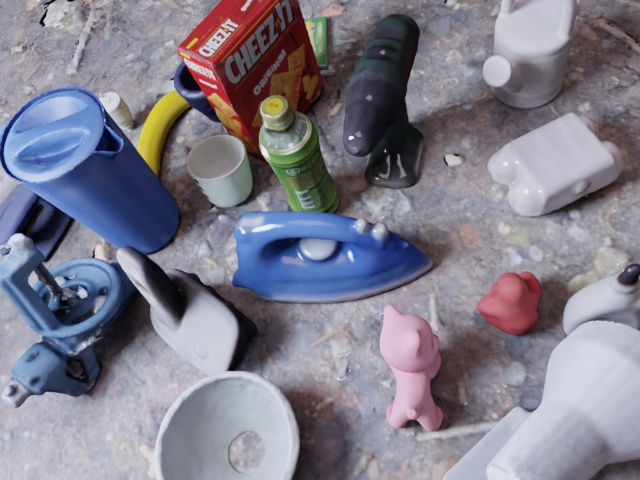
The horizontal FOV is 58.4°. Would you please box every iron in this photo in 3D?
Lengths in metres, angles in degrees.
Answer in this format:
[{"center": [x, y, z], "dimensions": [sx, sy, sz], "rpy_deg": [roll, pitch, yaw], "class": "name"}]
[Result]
[{"center": [0.006, 0.003, 0.707], "dimensions": [0.257, 0.142, 0.118], "rpy_deg": [-1, 65, 12], "class": "iron"}]

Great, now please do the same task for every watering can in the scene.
[{"center": [0.276, -0.264, 0.744], "dimensions": [0.100, 0.194, 0.173], "rpy_deg": [12, 68, 18], "class": "watering can"}]

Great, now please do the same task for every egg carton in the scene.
[{"center": [0.298, -0.093, 0.728], "dimensions": [0.150, 0.069, 0.107], "rpy_deg": [-27, 62, -1], "class": "egg carton"}]

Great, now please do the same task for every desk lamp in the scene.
[{"center": [0.220, 0.190, 0.529], "dimensions": [0.203, 0.214, 0.117], "rpy_deg": [-41, 63, -8], "class": "desk lamp"}]

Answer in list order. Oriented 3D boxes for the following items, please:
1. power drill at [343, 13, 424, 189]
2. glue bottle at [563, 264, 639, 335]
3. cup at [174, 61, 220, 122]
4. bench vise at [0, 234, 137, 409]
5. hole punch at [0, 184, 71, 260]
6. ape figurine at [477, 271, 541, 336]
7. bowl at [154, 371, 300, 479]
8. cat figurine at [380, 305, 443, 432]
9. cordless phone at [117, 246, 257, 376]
[{"center": [0.085, -0.157, 0.728], "dimensions": [0.075, 0.209, 0.230], "rpy_deg": [7, 67, 16], "class": "power drill"}, {"center": [0.305, 0.062, 0.594], "dimensions": [0.078, 0.173, 0.037], "rpy_deg": [0, 65, 13], "class": "glue bottle"}, {"center": [-0.152, -0.231, 0.882], "dimensions": [0.117, 0.095, 0.091], "rpy_deg": [-14, 63, 6], "class": "cup"}, {"center": [-0.319, 0.097, 0.691], "dimensions": [0.121, 0.220, 0.207], "rpy_deg": [2, 65, 14], "class": "bench vise"}, {"center": [-0.449, -0.031, 0.855], "dimensions": [0.101, 0.091, 0.109], "rpy_deg": [15, 69, 19], "class": "hole punch"}, {"center": [0.219, 0.066, 0.657], "dimensions": [0.077, 0.092, 0.076], "rpy_deg": [-13, 63, 7], "class": "ape figurine"}, {"center": [-0.097, 0.240, 0.655], "dimensions": [0.167, 0.075, 0.167], "rpy_deg": [-5, 64, 10], "class": "bowl"}, {"center": [0.100, 0.140, 0.634], "dimensions": [0.067, 0.118, 0.128], "rpy_deg": [-4, 64, 11], "class": "cat figurine"}, {"center": [-0.165, 0.083, 0.683], "dimensions": [0.147, 0.185, 0.094], "rpy_deg": [29, 74, 24], "class": "cordless phone"}]
